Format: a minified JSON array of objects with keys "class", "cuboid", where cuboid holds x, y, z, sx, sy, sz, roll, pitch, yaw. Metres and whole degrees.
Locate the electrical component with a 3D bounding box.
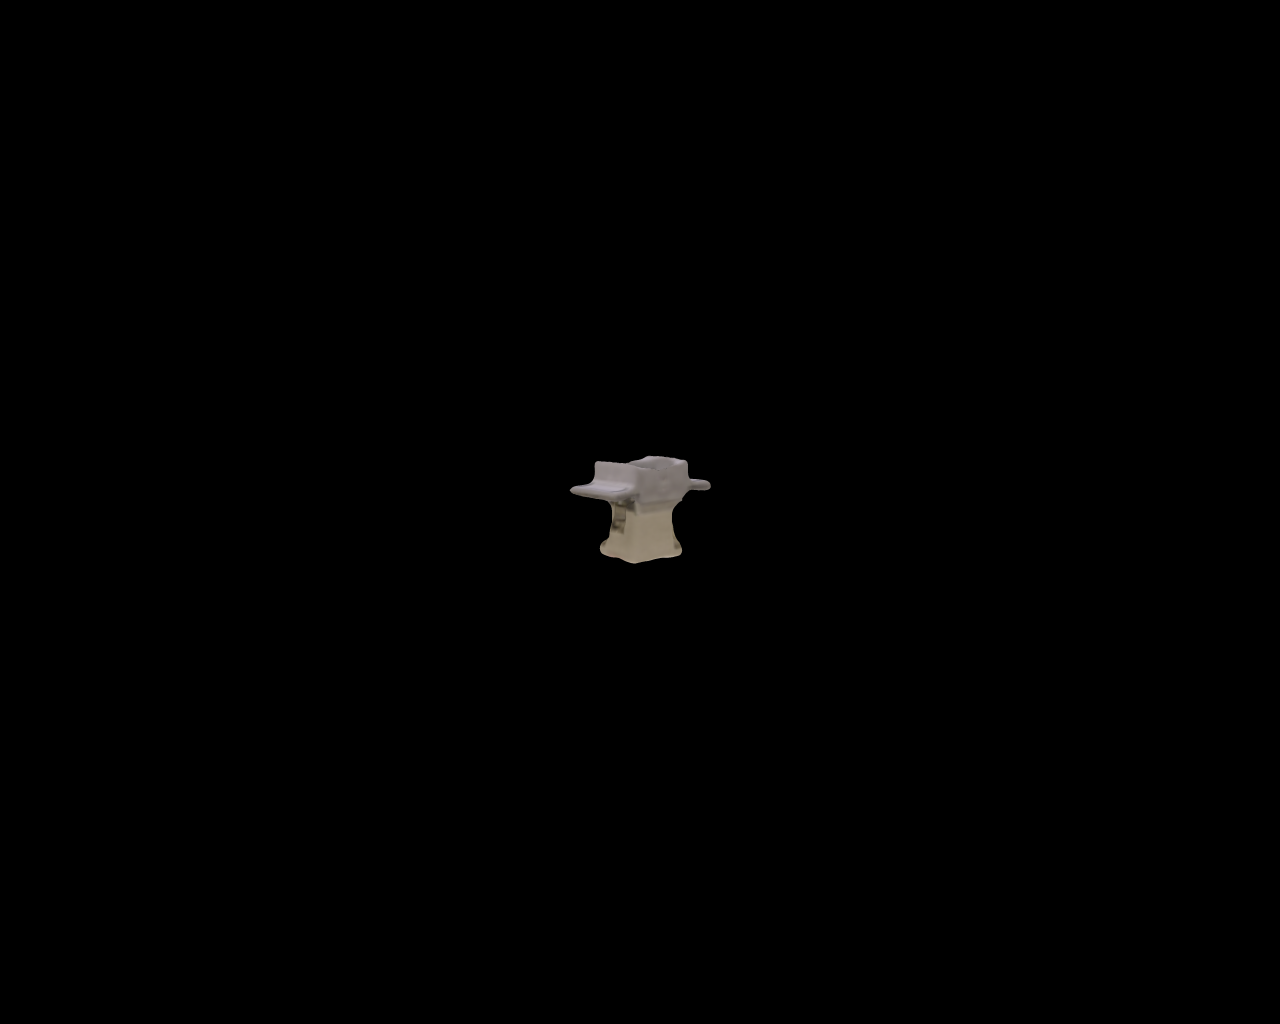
[{"class":"electrical component","cuboid":[0.001,-0.003,0.650,0.081,0.063,0.042,-8,13,-39]}]
